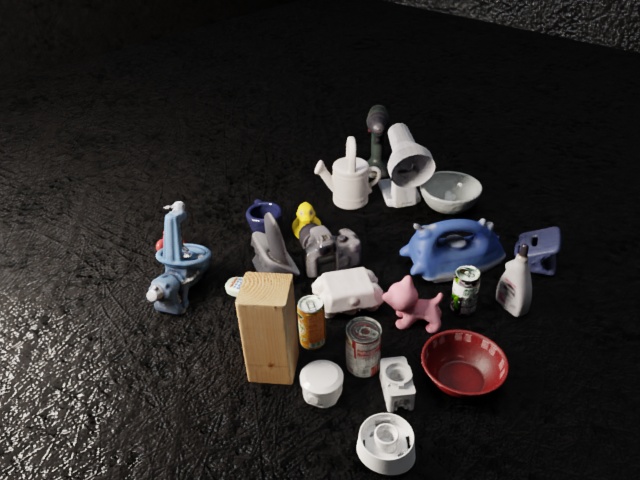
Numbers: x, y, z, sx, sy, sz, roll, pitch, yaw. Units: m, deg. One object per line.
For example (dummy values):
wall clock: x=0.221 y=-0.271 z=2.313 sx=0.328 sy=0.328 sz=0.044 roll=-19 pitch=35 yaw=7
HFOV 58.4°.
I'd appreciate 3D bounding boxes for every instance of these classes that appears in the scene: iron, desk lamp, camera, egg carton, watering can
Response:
iron: x=0.324 y=0.005 z=1.340 sx=0.258 sy=0.141 sz=0.118 roll=-9 pitch=37 yaw=-10
desk lamp: x=0.225 y=-0.195 z=1.556 sx=0.118 sy=0.214 sz=0.203 roll=-7 pitch=36 yaw=-7
camera: x=0.013 y=0.005 z=1.387 sx=0.143 sy=0.101 sz=0.136 roll=-14 pitch=38 yaw=-17
egg carton: x=0.061 y=0.117 z=1.257 sx=0.150 sy=0.069 sz=0.107 roll=-9 pitch=37 yaw=-10
watering can: x=0.077 y=-0.188 z=1.570 sx=0.173 sy=0.194 sz=0.100 roll=-15 pitch=38 yaw=-17

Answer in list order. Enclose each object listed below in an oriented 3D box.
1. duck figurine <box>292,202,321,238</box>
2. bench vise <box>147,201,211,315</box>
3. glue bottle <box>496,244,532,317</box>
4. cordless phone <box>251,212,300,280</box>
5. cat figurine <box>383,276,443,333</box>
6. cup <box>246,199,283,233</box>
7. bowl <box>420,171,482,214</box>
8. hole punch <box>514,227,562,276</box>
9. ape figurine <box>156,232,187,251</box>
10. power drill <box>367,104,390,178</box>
duck figurine: x=-0.036 y=-0.059 z=1.489 sx=0.077 sy=0.086 sz=0.104 roll=-3 pitch=36 yaw=-1
bench vise: x=-0.306 y=0.041 z=1.249 sx=0.121 sy=0.220 sz=0.207 roll=-2 pitch=36 yaw=0
glue bottle: x=0.416 y=0.078 z=1.208 sx=0.037 sy=0.173 sz=0.078 roll=-21 pitch=40 yaw=-24
cordless phone: x=-0.110 y=0.000 z=1.327 sx=0.094 sy=0.185 sz=0.147 roll=-17 pitch=39 yaw=-20
cat figurine: x=0.194 y=0.128 z=1.195 sx=0.127 sy=0.118 sz=0.067 roll=3 pitch=36 yaw=7
cup: x=-0.143 y=-0.043 z=1.464 sx=0.092 sy=0.095 sz=0.117 roll=-14 pitch=38 yaw=-17
bowl: x=0.354 y=-0.119 z=1.565 sx=0.167 sy=0.075 sz=0.167 roll=-1 pitch=36 yaw=1
hole punch: x=0.513 y=0.021 z=1.353 sx=0.101 sy=0.091 sz=0.109 roll=9 pitch=37 yaw=15
ape figurine: x=-0.363 y=0.005 z=1.409 sx=0.077 sy=0.092 sz=0.076 roll=24 pitch=43 yaw=31
power drill: x=0.172 y=-0.295 z=1.701 sx=0.075 sy=0.209 sz=0.229 roll=1 pitch=36 yaw=4
